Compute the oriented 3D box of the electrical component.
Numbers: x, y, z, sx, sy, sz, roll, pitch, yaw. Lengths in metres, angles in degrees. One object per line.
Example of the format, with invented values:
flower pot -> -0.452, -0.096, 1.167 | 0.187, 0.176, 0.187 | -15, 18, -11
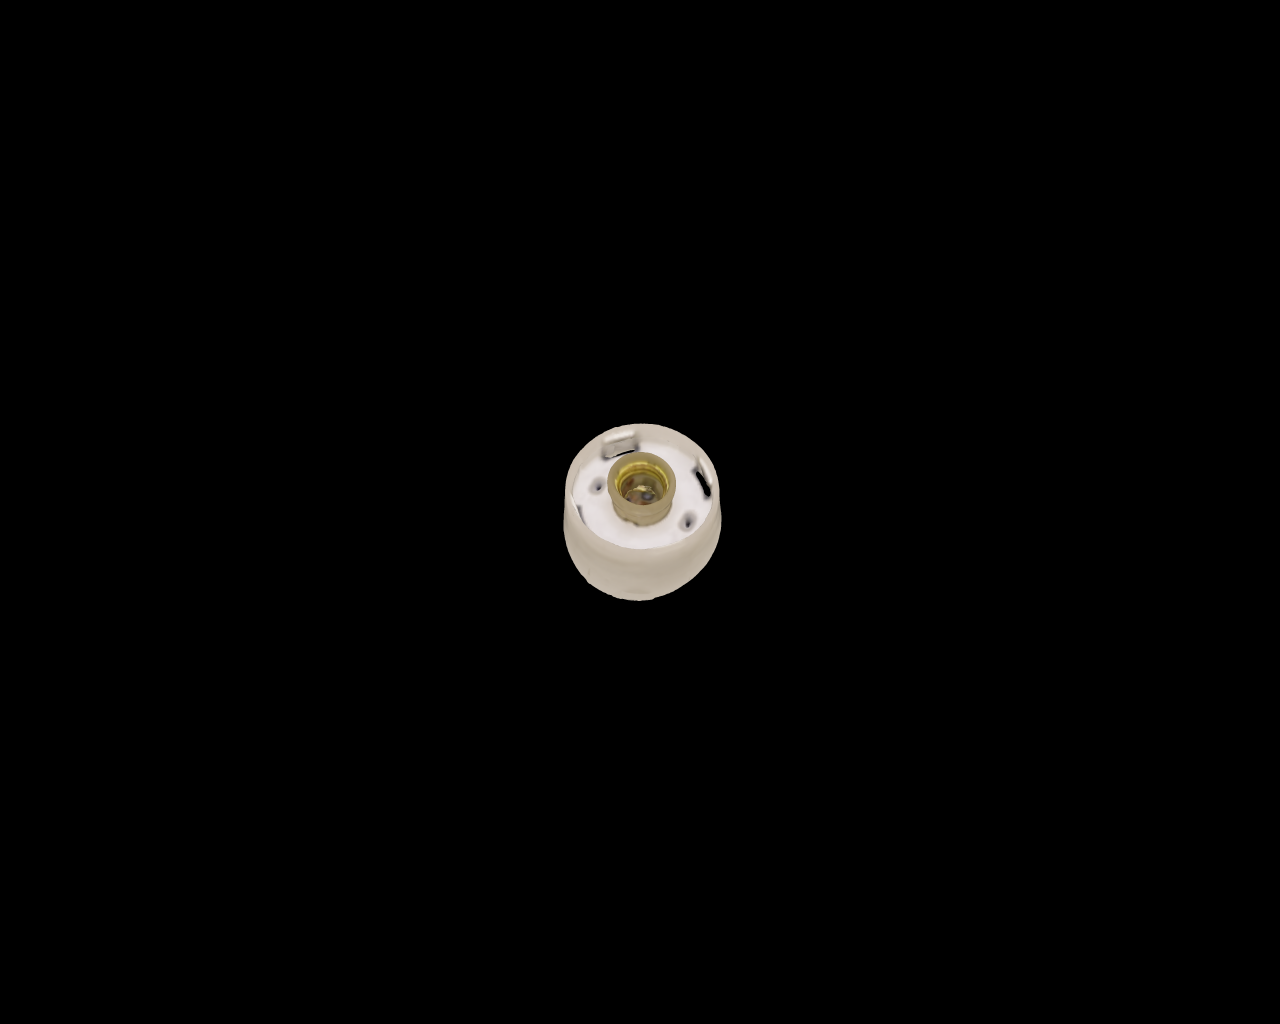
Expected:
electrical component -> 0.001, -0.003, 0.650 | 0.099, 0.099, 0.064 | 0, -31, 0
